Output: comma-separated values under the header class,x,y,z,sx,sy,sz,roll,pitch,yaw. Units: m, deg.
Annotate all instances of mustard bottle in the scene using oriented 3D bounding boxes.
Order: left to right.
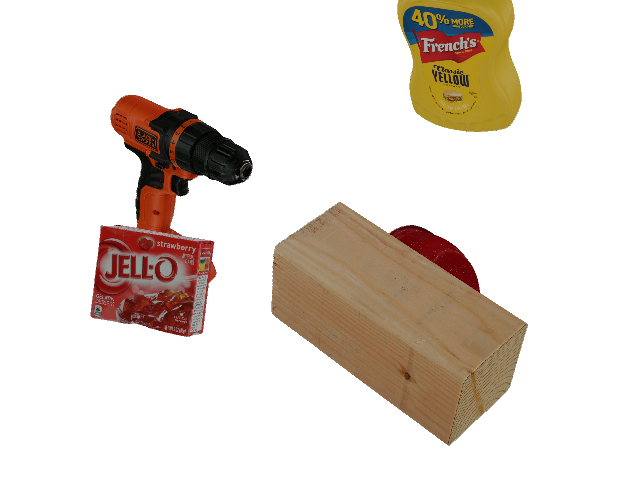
class,x,y,z,sx,sy,sz,roll,pitch,yaw
mustard bottle,0.114,-0.177,0.892,0.096,0.058,0.191,15,-35,25

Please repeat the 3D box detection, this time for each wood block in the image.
class,x,y,z,sx,sy,sz,roll,pitch,yaw
wood block,0.062,0.068,0.921,0.206,0.091,0.090,35,51,27

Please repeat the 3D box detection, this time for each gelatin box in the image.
class,x,y,z,sx,sy,sz,roll,pitch,yaw
gelatin box,-0.130,0.030,0.820,0.089,0.073,0.030,10,5,20

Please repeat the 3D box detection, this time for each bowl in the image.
class,x,y,z,sx,sy,sz,roll,pitch,yaw
bowl,0.127,0.059,1.176,0.161,0.162,0.055,0,-8,-44

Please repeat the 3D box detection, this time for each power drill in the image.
class,x,y,z,sx,sy,sz,roll,pitch,yaw
power drill,-0.144,-0.044,1.109,0.185,0.188,0.057,29,37,34
